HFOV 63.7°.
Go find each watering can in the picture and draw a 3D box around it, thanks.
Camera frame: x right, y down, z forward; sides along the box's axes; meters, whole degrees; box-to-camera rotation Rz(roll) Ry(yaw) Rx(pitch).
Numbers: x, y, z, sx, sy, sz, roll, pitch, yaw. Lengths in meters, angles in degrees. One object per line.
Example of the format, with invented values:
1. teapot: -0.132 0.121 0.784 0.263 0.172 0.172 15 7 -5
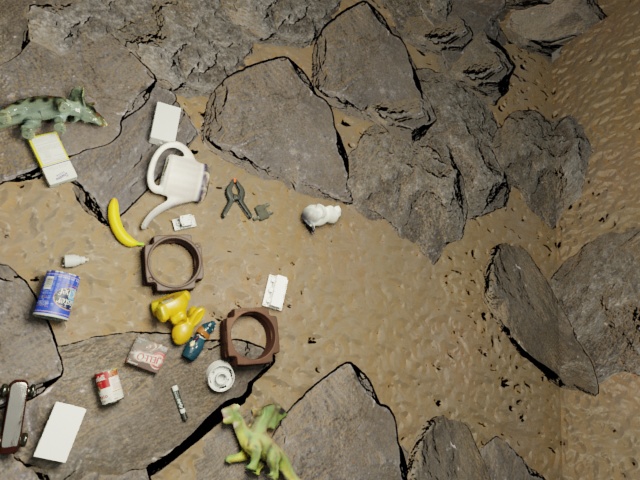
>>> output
1. watering can: -0.524 -0.188 1.886 0.223 0.351 0.103 14 -13 -24

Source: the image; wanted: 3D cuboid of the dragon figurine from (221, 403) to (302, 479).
1. dragon figurine: -0.176 0.693 1.790 0.408 0.248 0.120 29 -34 -18

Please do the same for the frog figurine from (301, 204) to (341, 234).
1. frog figurine: 0.006 -0.106 2.106 0.160 0.124 0.135 -38 -25 -12
